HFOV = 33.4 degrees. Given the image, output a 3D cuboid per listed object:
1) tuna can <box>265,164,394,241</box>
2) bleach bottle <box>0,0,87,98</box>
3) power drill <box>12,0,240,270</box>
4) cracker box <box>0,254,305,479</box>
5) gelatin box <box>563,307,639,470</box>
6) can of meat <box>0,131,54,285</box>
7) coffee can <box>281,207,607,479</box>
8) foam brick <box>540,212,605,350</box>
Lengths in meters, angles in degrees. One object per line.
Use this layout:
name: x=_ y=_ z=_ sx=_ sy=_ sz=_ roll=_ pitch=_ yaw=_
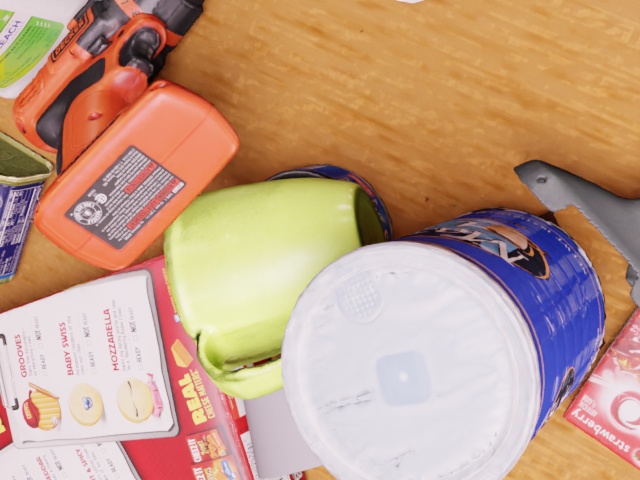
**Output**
tuna can: x=-0.004 y=0.001 z=0.603 sx=0.086 sy=0.033 sz=0.086 roll=4 pitch=99 yaw=24
bleach bottle: x=-0.232 y=-0.123 z=0.569 sx=0.103 sy=0.250 sz=0.068 roll=-38 pitch=81 yaw=24
power drill: x=-0.094 y=-0.086 z=0.566 sx=0.057 sy=0.188 sz=0.185 roll=34 pitch=110 yaw=-30
cracker box: x=-0.130 y=0.107 z=0.657 sx=0.214 sy=0.072 sz=0.164 roll=-19 pitch=89 yaw=27
gelatin box: x=0.180 y=0.083 z=0.531 sx=0.089 sy=0.030 sz=0.073 roll=35 pitch=111 yaw=17
can of meat: x=-0.232 y=-0.029 z=0.693 sx=0.102 sy=0.057 sz=0.084 roll=30 pitch=112 yaw=19
coffee can: x=0.060 y=0.043 z=0.460 sx=0.103 sy=0.140 sz=0.103 roll=4 pitch=99 yaw=25
foam brick: x=0.104 y=0.032 z=0.546 sx=0.051 sy=0.052 sz=0.078 roll=-22 pitch=89 yaw=26
